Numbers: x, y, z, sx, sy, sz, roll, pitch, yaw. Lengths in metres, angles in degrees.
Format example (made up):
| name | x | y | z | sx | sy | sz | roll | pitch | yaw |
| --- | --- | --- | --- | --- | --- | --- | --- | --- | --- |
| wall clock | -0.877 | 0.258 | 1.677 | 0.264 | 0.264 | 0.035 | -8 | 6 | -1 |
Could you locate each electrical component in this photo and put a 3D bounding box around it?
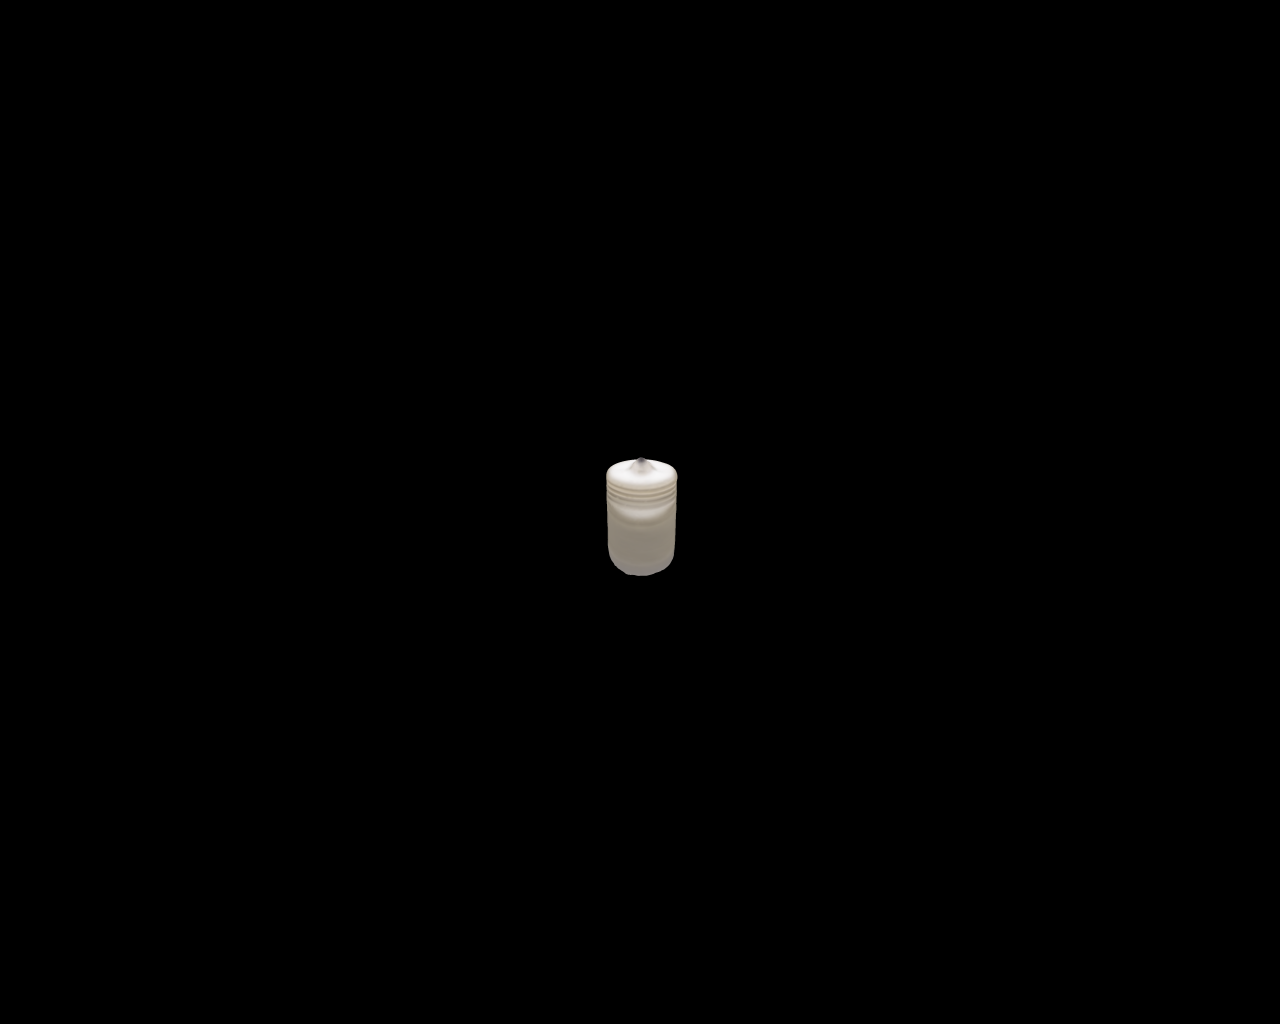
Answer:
| name | x | y | z | sx | sy | sz | roll | pitch | yaw |
| --- | --- | --- | --- | --- | --- | --- | --- | --- | --- |
| electrical component | 0.001 | -0.003 | 0.650 | 0.043 | 0.080 | 0.043 | 0 | 44 | 0 |
